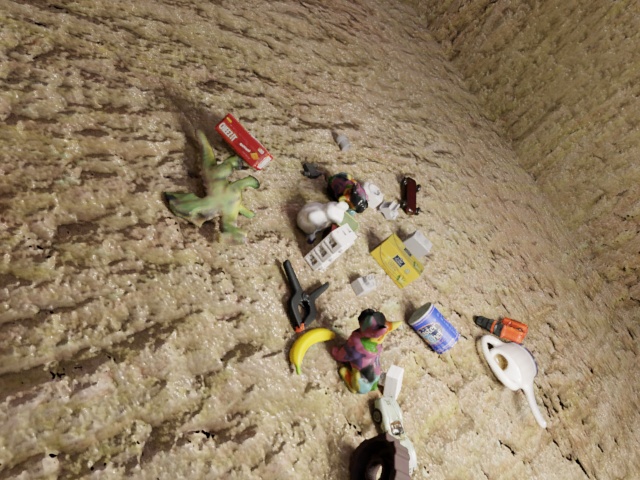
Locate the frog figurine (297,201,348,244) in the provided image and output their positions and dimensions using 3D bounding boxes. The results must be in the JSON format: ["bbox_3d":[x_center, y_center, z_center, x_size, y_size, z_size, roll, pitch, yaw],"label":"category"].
[{"bbox_3d":[0.005,-0.082,1.630,0.123,0.156,0.139,52,37,8],"label":"frog figurine"}]

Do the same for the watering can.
[{"bbox_3d":[0.705,0.482,1.828,0.225,0.102,0.353,-4,51,-45],"label":"watering can"}]

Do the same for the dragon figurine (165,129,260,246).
[{"bbox_3d":[-0.316,-0.142,1.439,0.246,0.119,0.414,-27,68,-43],"label":"dragon figurine"}]
